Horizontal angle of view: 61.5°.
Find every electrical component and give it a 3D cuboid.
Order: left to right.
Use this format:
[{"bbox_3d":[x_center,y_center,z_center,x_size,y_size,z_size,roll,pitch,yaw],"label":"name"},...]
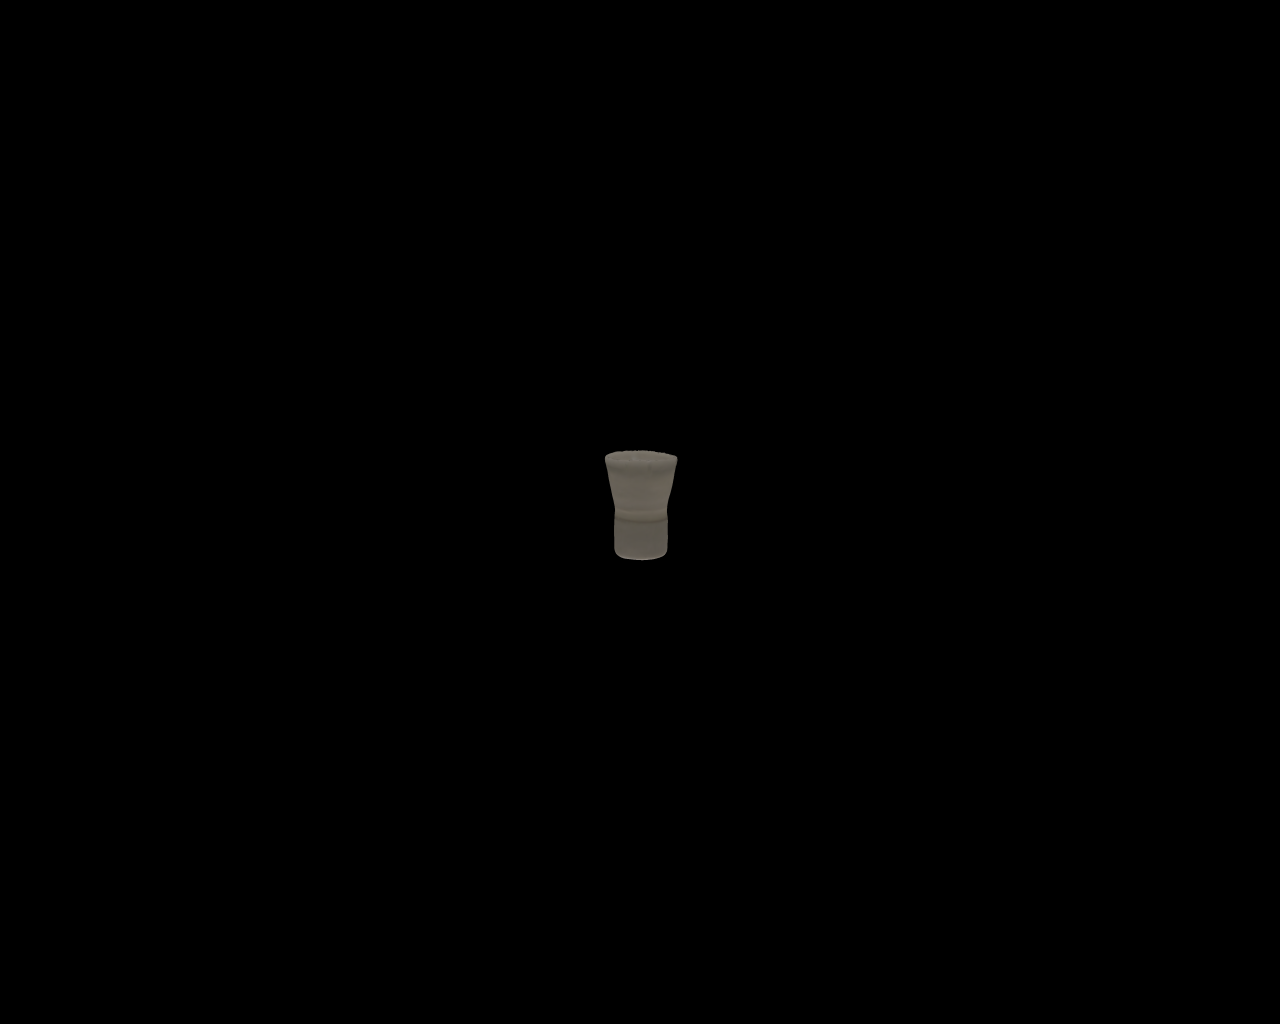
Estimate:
[{"bbox_3d":[0.001,-0.003,0.650,0.044,0.065,0.044,0,13,0],"label":"electrical component"}]
